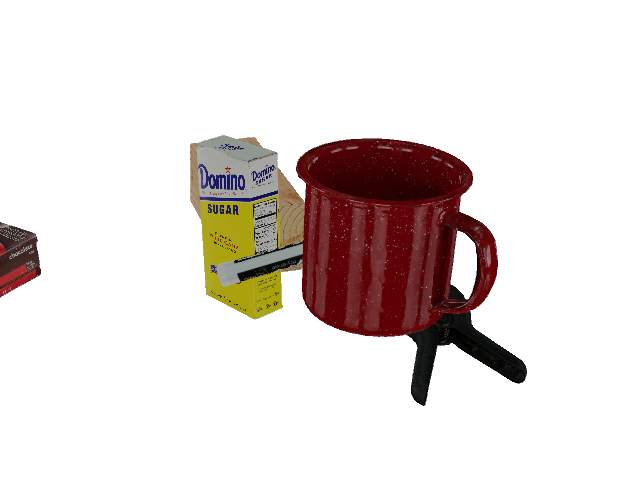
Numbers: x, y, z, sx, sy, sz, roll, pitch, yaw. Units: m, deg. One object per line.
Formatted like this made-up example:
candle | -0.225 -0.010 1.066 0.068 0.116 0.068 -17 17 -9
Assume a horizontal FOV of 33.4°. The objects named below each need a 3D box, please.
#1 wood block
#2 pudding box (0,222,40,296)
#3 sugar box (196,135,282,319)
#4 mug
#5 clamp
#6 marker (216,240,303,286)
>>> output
wood block | -0.093 -0.045 1.318 0.090 0.090 0.206 -7 30 -19
pudding box | -0.269 0.014 0.751 0.114 0.039 0.089 14 30 29
sugar box | -0.085 -0.015 1.123 0.048 0.176 0.093 -22 29 -36
mug | 0.042 0.002 0.570 0.117 0.081 0.093 19 30 31
clamp | 0.134 0.093 1.088 0.120 0.171 0.039 0 -44 -14
marker | -0.023 0.012 0.852 0.121 0.020 0.020 -16 -2 6
